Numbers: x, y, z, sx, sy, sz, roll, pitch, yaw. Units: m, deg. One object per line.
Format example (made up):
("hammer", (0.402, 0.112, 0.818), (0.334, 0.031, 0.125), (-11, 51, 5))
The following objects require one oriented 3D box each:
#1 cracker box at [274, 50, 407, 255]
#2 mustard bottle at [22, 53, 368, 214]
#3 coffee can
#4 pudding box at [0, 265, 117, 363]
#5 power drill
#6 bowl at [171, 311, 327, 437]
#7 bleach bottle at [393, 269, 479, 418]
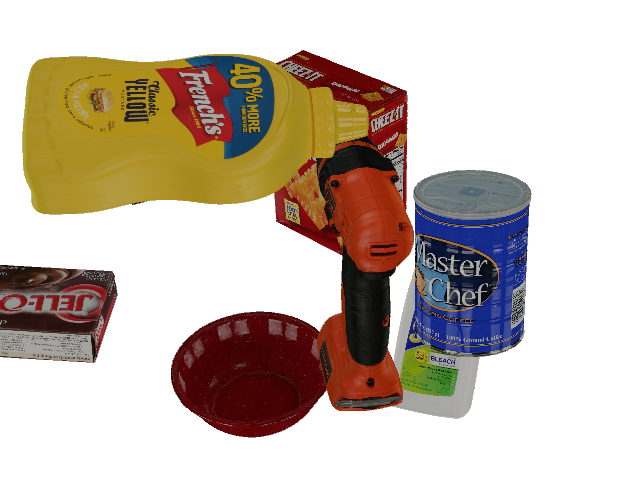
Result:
("cracker box", (0.018, -0.091, 1.238), (0.164, 0.214, 0.072), (28, 46, 36))
("mustard bottle", (-0.068, -0.064, 0.609), (0.191, 0.096, 0.058), (-3, -38, -6))
("coffee can", (0.136, 0.019, 0.964), (0.103, 0.140, 0.103), (-2, 24, 1))
("pudding box", (-0.240, 0.062, 0.921), (0.113, 0.039, 0.090), (1, 32, 1))
("power drill", (0.025, 0.017, 0.798), (0.057, 0.188, 0.184), (-5, 31, -6))
("bowl", (-0.065, 0.143, 1.059), (0.162, 0.055, 0.162), (-2, 37, 2))
("bleach bottle", (0.136, 0.069, 1.205), (0.103, 0.251, 0.068), (9, 14, 18))
